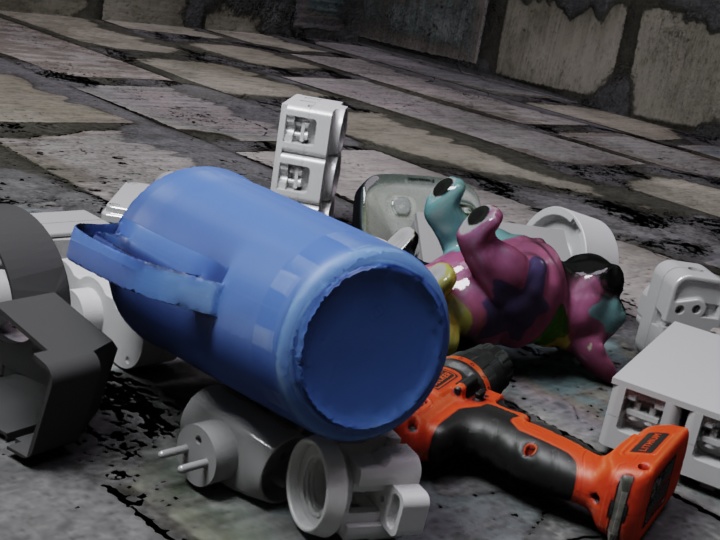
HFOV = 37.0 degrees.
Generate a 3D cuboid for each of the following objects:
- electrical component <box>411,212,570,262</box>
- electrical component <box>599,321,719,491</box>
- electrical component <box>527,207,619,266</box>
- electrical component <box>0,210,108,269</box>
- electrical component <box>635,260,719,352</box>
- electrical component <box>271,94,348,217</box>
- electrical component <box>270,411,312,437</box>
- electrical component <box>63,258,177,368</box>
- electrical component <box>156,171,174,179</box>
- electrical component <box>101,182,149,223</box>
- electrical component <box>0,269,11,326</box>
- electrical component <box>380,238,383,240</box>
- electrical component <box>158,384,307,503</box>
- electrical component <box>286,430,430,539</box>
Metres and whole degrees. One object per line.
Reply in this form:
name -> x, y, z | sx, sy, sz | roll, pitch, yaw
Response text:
electrical component -> 0.119, 0.007, 1.006 | 0.150, 0.061, 0.089 | 6, 51, -14
electrical component -> 0.263, 0.103, 0.824 | 0.105, 0.060, 0.186 | 19, 19, 25
electrical component -> 0.212, -0.006, 1.079 | 0.060, 0.108, 0.108 | 8, 16, -31
electrical component -> -0.251, -0.009, 0.876 | 0.061, 0.061, 0.096 | 24, 22, 39
electrical component -> 0.290, 0.042, 0.979 | 0.054, 0.095, 0.059 | 8, 17, -9
electrical component -> -0.056, -0.105, 1.157 | 0.062, 0.150, 0.089 | 10, 17, 4
electrical component -> -0.034, 0.085, 0.715 | 0.077, 0.043, 0.079 | -5, 36, 36
electrical component -> -0.198, 0.030, 0.792 | 0.074, 0.052, 0.138 | -7, 23, -45
electrical component -> -0.184, -0.075, 1.163 | 0.079, 0.043, 0.077 | 6, 17, -15
electrical component -> -0.183, -0.038, 1.022 | 0.109, 0.056, 0.108 | 9, 17, -4
electrical component -> -0.284, 0.022, 0.782 | 0.045, 0.045, 0.055 | 24, 21, 38
electrical component -> 0.000, 0.000, 1.007 | 0.078, 0.057, 0.058 | 17, 18, 21
electrical component -> -0.081, 0.105, 0.635 | 0.077, 0.043, 0.079 | 25, 22, 39
electrical component -> -0.005, 0.121, 0.609 | 0.057, 0.058, 0.078 | 4, 19, -29
